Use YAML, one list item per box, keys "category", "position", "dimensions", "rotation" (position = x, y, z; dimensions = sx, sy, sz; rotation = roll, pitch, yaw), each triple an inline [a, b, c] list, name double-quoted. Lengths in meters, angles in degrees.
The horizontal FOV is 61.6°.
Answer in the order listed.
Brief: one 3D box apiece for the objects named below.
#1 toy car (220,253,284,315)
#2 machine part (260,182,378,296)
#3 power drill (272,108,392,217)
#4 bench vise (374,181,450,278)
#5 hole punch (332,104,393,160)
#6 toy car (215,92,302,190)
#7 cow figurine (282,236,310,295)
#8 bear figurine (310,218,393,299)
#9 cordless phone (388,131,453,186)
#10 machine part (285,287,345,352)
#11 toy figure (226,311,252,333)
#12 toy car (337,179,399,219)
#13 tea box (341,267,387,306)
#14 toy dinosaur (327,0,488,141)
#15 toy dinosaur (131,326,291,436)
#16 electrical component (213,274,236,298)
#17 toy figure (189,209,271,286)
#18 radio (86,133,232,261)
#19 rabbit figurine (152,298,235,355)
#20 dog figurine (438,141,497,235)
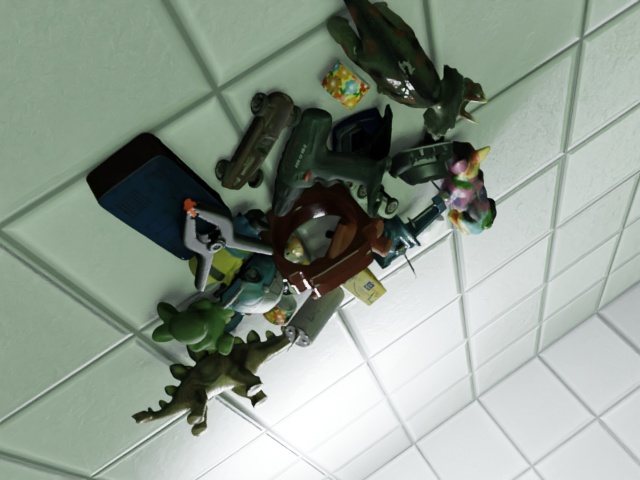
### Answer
- category: "toy car"
  position: [-0.128, 0.096, 1.109]
  dimensions: [0.109, 0.103, 0.162]
  rotation: [-43, -170, 32]
- category: "machine part"
  position: [-0.002, -0.003, 1.073]
  dimensions: [0.201, 0.201, 0.087]
  rotation: [-34, 145, -6]
- category: "power drill"
  position: [0.020, -0.114, 0.995]
  dimensions: [0.086, 0.207, 0.231]
  rotation: [-41, 151, -55]
- category: "bench vise"
  position: [0.220, -0.027, 1.304]
  dimensions: [0.240, 0.129, 0.223]
  rotation: [-40, 147, 10]
- category: "hole punch"
  position: [0.085, -0.191, 1.056]
  dimensions: [0.116, 0.092, 0.142]
  rotation: [-52, 151, -34]
- category: "toy car"
  position: [-0.108, -0.165, 0.940]
  dimensions: [0.089, 0.053, 0.202]
  rotation: [9, 123, -48]
- category: "cow figurine"
  position: [-0.072, 0.060, 1.201]
  dimensions: [0.098, 0.068, 0.167]
  rotation: [-23, 141, -9]
- category: "bear figurine"
  position: [0.051, 0.043, 1.157]
  dimensions: [0.196, 0.132, 0.120]
  rotation: [-59, 145, -21]
- category: "cordless phone"
  position: [0.223, -0.219, 1.148]
  dimensions: [0.146, 0.089, 0.184]
  rotation: [-14, 126, -27]
- category: "machine part"
  position: [-0.011, 0.175, 1.303]
  dimensions: [0.243, 0.079, 0.079]
  rotation: [-49, 156, -40]
- category: "toy figure"
  position: [-0.184, 0.160, 1.217]
  dimensions: [0.154, 0.064, 0.057]
  rotation: [-38, 114, -3]
- category: "toy car"
  position: [0.104, -0.102, 1.160]
  dimensions: [0.056, 0.074, 0.201]
  rotation: [-49, 142, 15]
- category: "tea box"
  position: [0.088, 0.090, 1.335]
  dimensions: [0.068, 0.098, 0.169]
  rotation: [-42, 145, 8]
- category: "toy dinosaur"
  position: [0.137, -0.289, 0.890]
  dimensions: [0.404, 0.192, 0.131]
  rotation: [17, 115, -49]
- category: "toy dinosaur"
  position: [-0.202, 0.290, 1.225]
  dimensions: [0.471, 0.199, 0.105]
  rotation: [-18, 141, -33]
- category: "electrical component"
  position: [-0.187, 0.099, 1.182]
  dimensions: [0.094, 0.021, 0.063]
  rotation: [-41, 143, 6]
- category: "toy figure"
  position: [-0.180, 0.011, 1.047]
  dimensions: [0.089, 0.082, 0.180]
  rotation: [32, 115, -32]
- category: "radio"
  position: [-0.259, -0.067, 0.905]
  dimensions: [0.131, 0.073, 0.229]
  rotation: [-40, 145, 2]
- category: "rabbit figurine"
  position: [-0.260, 0.167, 1.101]
  dimensions: [0.159, 0.121, 0.170]
  rotation: [8, 172, 6]
- category: "dog figurine"
  position: [0.353, -0.129, 1.261]
  dimensions: [0.108, 0.191, 0.219]
  rotation: [-25, 158, -6]
